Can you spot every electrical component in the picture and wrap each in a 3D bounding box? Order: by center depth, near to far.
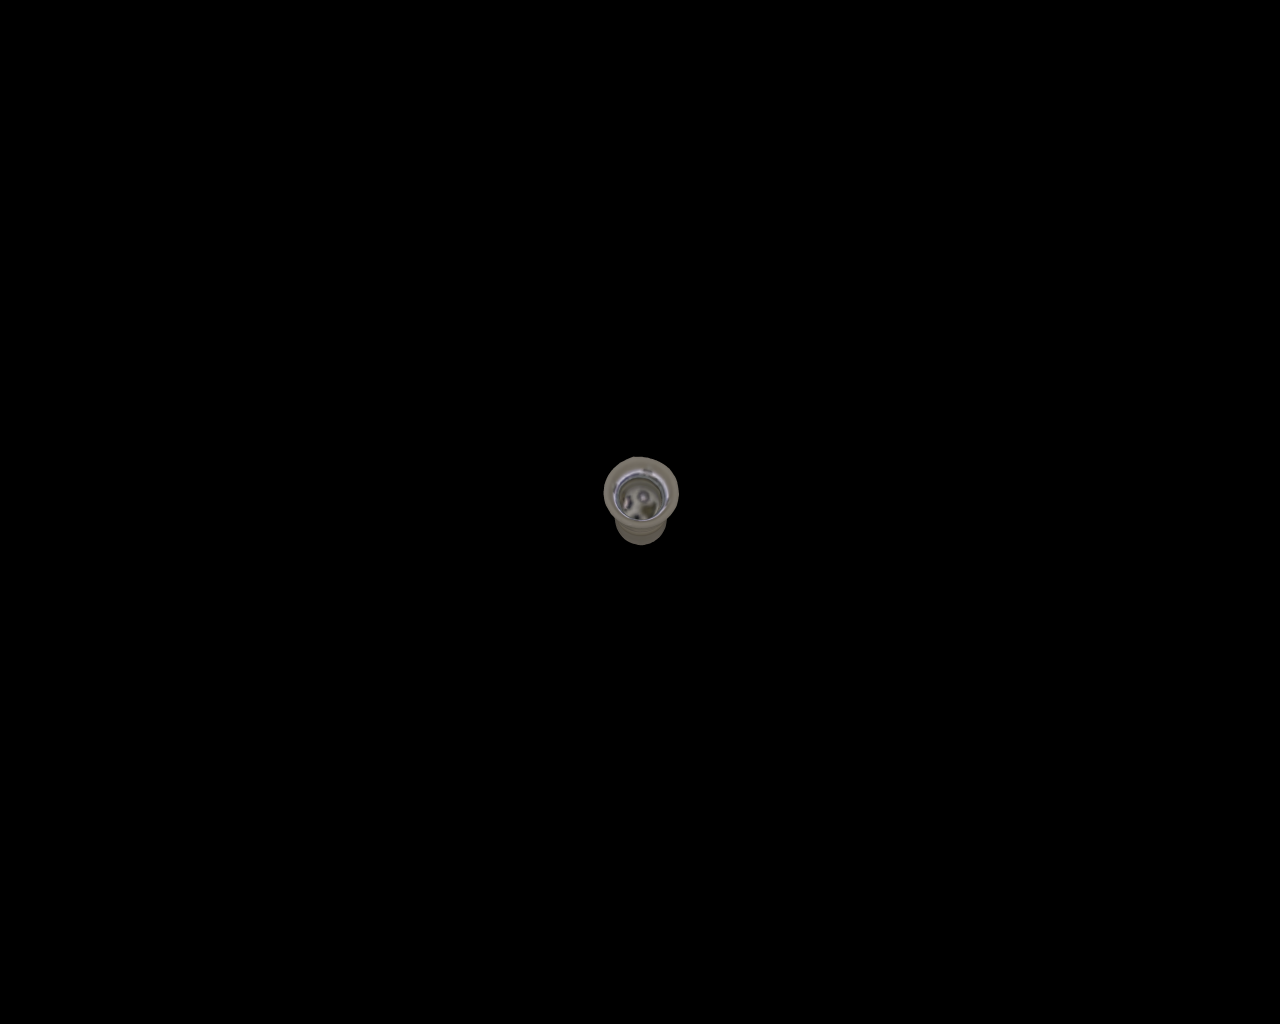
[{"bbox_3d":[0.001,-0.003,0.650,0.044,0.044,0.065,0,-17,0],"label":"electrical component"}]
